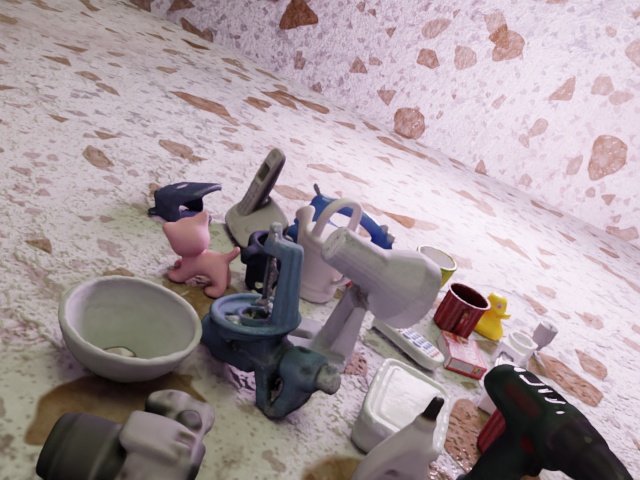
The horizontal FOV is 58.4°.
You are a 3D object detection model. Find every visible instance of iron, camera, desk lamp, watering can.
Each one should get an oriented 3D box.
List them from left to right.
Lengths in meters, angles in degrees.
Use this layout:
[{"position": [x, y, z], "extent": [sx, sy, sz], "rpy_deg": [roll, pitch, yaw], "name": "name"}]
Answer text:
[{"position": [-0.182, 0.198, 0.549], "extent": [0.137, 0.101, 0.143], "rpy_deg": [22, 23, -6], "name": "camera"}, {"position": [0.008, 0.004, 1.029], "extent": [0.172, 0.194, 0.101], "rpy_deg": [34, 25, 20], "name": "watering can"}, {"position": [0.065, -0.007, 1.175], "extent": [0.258, 0.141, 0.119], "rpy_deg": [25, 23, 2], "name": "iron"}, {"position": [0.051, 0.091, 0.861], "extent": [0.204, 0.213, 0.117], "rpy_deg": [16, 25, -19], "name": "desk lamp"}]

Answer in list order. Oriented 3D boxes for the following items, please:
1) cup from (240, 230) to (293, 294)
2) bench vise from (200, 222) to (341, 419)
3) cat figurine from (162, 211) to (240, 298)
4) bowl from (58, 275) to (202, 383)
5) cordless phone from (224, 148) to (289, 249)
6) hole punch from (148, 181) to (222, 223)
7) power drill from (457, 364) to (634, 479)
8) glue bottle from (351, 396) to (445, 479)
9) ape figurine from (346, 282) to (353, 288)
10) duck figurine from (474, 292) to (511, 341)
[{"position": [-0.098, 0.046, 0.962], "extent": [0.091, 0.095, 0.118], "rpy_deg": [37, 26, 27], "name": "cup"}, {"position": [-0.045, 0.100, 0.740], "extent": [0.207, 0.219, 0.122], "rpy_deg": [28, 23, 7], "name": "bench vise"}, {"position": [-0.190, 0.014, 0.909], "extent": [0.128, 0.117, 0.067], "rpy_deg": [22, 23, -7], "name": "cat figurine"}, {"position": [-0.234, 0.119, 0.697], "extent": [0.167, 0.074, 0.167], "rpy_deg": [21, 23, -9], "name": "bowl"}, {"position": [-0.103, -0.075, 1.097], "extent": [0.094, 0.185, 0.147], "rpy_deg": [7, 29, -36], "name": "cordless phone"}, {"position": [-0.254, -0.080, 1.080], "extent": [0.101, 0.091, 0.109], "rpy_deg": [29, 23, 9], "name": "hole punch"}, {"position": [0.244, 0.269, 0.680], "extent": [0.076, 0.208, 0.229], "rpy_deg": [16, 25, -20], "name": "power drill"}, {"position": [0.096, 0.240, 0.640], "extent": [0.078, 0.173, 0.037], "rpy_deg": [21, 23, -8], "name": "glue bottle"}, {"position": [0.095, 0.071, 1.101], "extent": [0.077, 0.092, 0.076], "rpy_deg": [30, 24, 13], "name": "ape figurine"}, {"position": [0.355, 0.147, 1.203], "extent": [0.078, 0.086, 0.104], "rpy_deg": [4, 31, -39], "name": "duck figurine"}]
